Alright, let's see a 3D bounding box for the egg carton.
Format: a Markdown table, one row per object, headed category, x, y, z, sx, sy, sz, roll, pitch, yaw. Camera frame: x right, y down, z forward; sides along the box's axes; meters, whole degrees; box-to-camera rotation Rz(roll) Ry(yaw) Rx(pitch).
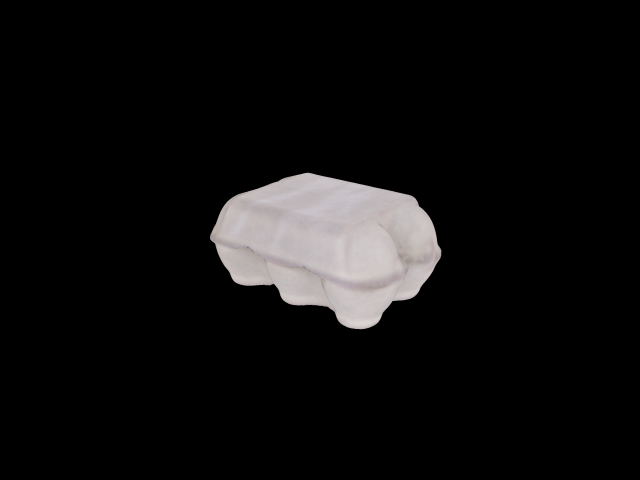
| category | x | y | z | sx | sy | sz | roll | pitch | yaw |
| --- | --- | --- | --- | --- | --- | --- | --- | --- | --- |
| egg carton | 0.004 | 0.001 | 0.400 | 0.149 | 0.069 | 0.107 | 16 | 27 | 34 |
